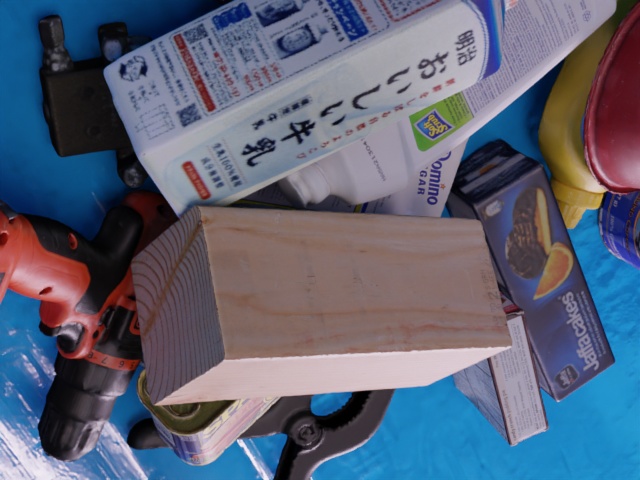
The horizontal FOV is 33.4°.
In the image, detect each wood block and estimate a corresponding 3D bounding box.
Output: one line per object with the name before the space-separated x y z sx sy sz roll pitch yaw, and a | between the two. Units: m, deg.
wood block | 0.003 0.039 0.642 0.205 0.091 0.090 2 67 -35

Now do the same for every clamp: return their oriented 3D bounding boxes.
clamp | -0.025 0.132 0.783 0.210 0.036 0.164 -45 116 -3

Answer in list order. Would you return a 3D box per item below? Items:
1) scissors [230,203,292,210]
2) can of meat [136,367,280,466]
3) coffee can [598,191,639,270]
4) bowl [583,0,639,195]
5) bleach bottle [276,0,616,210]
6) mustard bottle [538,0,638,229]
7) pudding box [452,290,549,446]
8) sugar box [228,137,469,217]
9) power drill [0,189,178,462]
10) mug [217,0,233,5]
scissors | -0.005 0.001 0.722 0.201 0.096 0.016 16 74 -55
can of meat | -0.067 0.095 0.708 0.102 0.057 0.084 -41 161 -19
coffee can | 0.293 -0.003 0.801 0.102 0.140 0.103 -9 116 -20
bowl | 0.252 -0.097 0.724 0.161 0.055 0.162 -22 127 -33
bleach bottle | 0.070 -0.110 0.663 0.250 0.068 0.102 -39 110 -18
mustard bottle | 0.206 -0.099 0.767 0.096 0.058 0.192 3 111 -37
pudding box | 0.125 0.084 0.796 0.039 0.090 0.113 -26 120 -11
sugar box | 0.009 -0.060 0.707 0.175 0.048 0.093 8 110 -30
power drill | -0.164 0.048 0.622 0.187 0.057 0.184 14 98 -65
mug | -0.017 -0.168 0.628 0.081 0.093 0.117 3 137 -30
